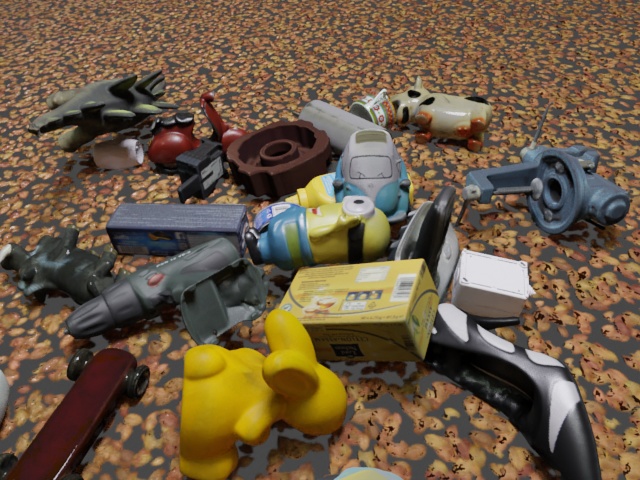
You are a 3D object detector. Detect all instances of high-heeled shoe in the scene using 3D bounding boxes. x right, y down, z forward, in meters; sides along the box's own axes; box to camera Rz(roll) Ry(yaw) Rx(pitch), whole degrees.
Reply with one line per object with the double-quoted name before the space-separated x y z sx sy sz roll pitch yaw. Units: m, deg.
"high-heeled shoe" 0.171 0.156 0.552 0.145 0.086 0.249 -8 36 0

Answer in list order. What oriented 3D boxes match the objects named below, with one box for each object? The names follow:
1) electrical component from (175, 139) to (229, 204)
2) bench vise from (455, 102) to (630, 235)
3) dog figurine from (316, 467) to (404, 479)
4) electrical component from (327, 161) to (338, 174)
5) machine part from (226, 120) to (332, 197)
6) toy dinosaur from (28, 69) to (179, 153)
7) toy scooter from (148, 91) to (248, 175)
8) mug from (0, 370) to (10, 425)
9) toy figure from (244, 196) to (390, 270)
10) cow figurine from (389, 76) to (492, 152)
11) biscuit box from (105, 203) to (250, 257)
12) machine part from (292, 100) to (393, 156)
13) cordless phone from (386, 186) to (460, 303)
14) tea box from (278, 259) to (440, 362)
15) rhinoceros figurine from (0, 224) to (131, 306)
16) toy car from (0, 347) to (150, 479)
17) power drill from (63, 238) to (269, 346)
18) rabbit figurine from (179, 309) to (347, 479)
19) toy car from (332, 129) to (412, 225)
"electrical component" -0.206 -0.107 0.892 0.048 0.074 0.119 19 50 24
"bench vise" 0.311 -0.088 0.782 0.241 0.128 0.224 -6 42 -12
"dog figurine" -0.049 0.253 0.447 0.219 0.108 0.191 13 45 23
"electrical component" 0.030 -0.111 0.907 0.094 0.021 0.063 -12 41 -5
"machine part" -0.067 -0.139 0.909 0.179 0.055 0.179 -9 39 7
"toy dinosaur" -0.377 -0.234 0.945 0.199 0.105 0.471 -13 23 22
"toy scooter" -0.220 -0.191 0.941 0.184 0.135 0.075 -10 43 -4
"mug" -0.395 0.190 0.578 0.110 0.080 0.107 -8 30 7
"toy figure" -0.001 -0.004 0.684 0.180 0.089 0.082 -14 37 8
"cow figurine" 0.216 -0.237 0.986 0.195 0.085 0.127 12 50 22
"biscuit box" -0.208 -0.015 0.796 0.203 0.059 0.063 2 43 8
"machine part" 0.042 -0.188 0.953 0.079 0.079 0.243 -35 49 -30
"cordless phone" 0.139 -0.012 0.660 0.089 0.184 0.146 23 48 14
"tea box" 0.041 0.082 0.617 0.170 0.068 0.098 -7 36 33
"rhinoceros figurine" -0.357 0.042 0.746 0.191 0.073 0.112 17 56 21
"toy car" -0.259 0.198 0.567 0.089 0.053 0.202 14 40 4
"power drill" -0.173 0.072 0.649 0.232 0.086 0.207 -29 15 -34
"rabbit figurine" -0.052 0.150 0.547 0.173 0.162 0.122 9 28 -10
"toy car" 0.074 -0.100 0.745 0.109 0.102 0.162 1 47 5
